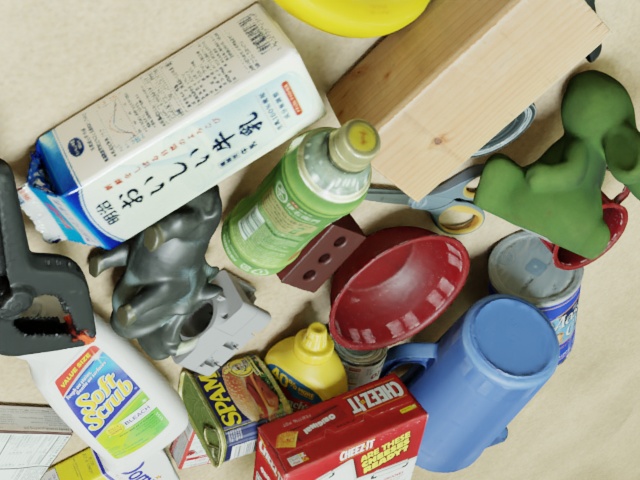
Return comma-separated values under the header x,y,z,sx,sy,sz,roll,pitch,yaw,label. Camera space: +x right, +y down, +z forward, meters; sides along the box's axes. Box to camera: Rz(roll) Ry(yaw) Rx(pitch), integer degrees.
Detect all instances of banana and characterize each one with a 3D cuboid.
x,y,z,sx,sy,sz,roll,pitch,yaw,label
0.012,-0.191,0.811,0.197,0.037,0.070,2,112,-39,banana

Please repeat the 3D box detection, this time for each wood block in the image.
x,y,z,sx,sy,sz,roll,pitch,yaw,label
0.117,-0.142,0.867,0.206,0.090,0.090,-41,129,18,wood block

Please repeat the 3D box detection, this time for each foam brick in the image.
x,y,z,sx,sy,sz,roll,pitch,yaw,label
-0.007,0.001,0.994,0.078,0.051,0.052,-48,141,18,foam brick

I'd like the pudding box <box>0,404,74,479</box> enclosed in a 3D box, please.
x,y,z,sx,sy,sz,roll,pitch,yaw,label
-0.303,0.197,1.007,0.113,0.039,0.090,11,124,-45,pudding box

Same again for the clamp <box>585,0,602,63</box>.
x,y,z,sx,sy,sz,roll,pitch,yaw,label
0.221,-0.216,0.928,0.120,0.039,0.172,-7,140,-30,clamp

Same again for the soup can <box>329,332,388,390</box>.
x,y,z,sx,sy,sz,roll,pitch,yaw,label
0.031,0.143,1.164,0.068,0.068,0.102,-12,138,-26,soup can

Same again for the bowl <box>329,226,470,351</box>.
x,y,z,sx,sy,sz,roll,pitch,yaw,label
0.070,0.038,1.087,0.162,0.055,0.162,-20,141,-17,bowl

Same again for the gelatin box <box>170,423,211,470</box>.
x,y,z,sx,sy,sz,roll,pitch,yaw,label
-0.117,0.207,1.161,0.073,0.030,0.089,-6,135,-33,gelatin box

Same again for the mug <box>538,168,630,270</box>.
x,y,z,sx,sy,sz,roll,pitch,yaw,label
0.273,-0.036,1.130,0.117,0.081,0.093,-41,142,11,mug

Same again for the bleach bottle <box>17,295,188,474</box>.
x,y,z,sx,sy,sz,roll,pitch,yaw,label
-0.216,0.123,0.970,0.102,0.068,0.250,-33,141,-1,bleach bottle

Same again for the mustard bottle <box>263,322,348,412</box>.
x,y,z,sx,sy,sz,roll,pitch,yaw,label
-0.018,0.157,1.122,0.058,0.096,0.192,-37,152,-41,mustard bottle

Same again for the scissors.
x,y,z,sx,sy,sz,roll,pitch,yaw,label
0.112,-0.053,1.050,0.096,0.016,0.201,-49,140,17,scissors

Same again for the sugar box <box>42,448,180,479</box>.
x,y,z,sx,sy,sz,roll,pitch,yaw,label
-0.241,0.264,1.120,0.176,0.048,0.093,-25,142,-8,sugar box

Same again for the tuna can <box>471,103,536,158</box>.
x,y,z,sx,sy,sz,roll,pitch,yaw,label
0.154,-0.113,0.982,0.086,0.034,0.086,-21,156,-10,tuna can

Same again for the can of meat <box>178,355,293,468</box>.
x,y,z,sx,sy,sz,roll,pitch,yaw,label
-0.085,0.171,1.085,0.083,0.102,0.057,-14,139,-27,can of meat

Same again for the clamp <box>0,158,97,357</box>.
x,y,z,sx,sy,sz,roll,pitch,yaw,label
-0.245,0.044,0.795,0.164,0.036,0.210,-41,146,-3,clamp

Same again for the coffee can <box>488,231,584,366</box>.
x,y,z,sx,sy,sz,roll,pitch,yaw,label
0.241,0.071,1.209,0.102,0.103,0.140,-25,142,-11,coffee can

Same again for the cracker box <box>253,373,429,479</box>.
x,y,z,sx,sy,sz,roll,pitch,yaw,label
0.013,0.250,1.107,0.164,0.072,0.214,-19,139,-25,cracker box

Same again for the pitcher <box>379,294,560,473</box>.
x,y,z,sx,sy,sz,roll,pitch,yaw,label
0.156,0.155,1.177,0.149,0.145,0.243,-22,158,-26,pitcher
